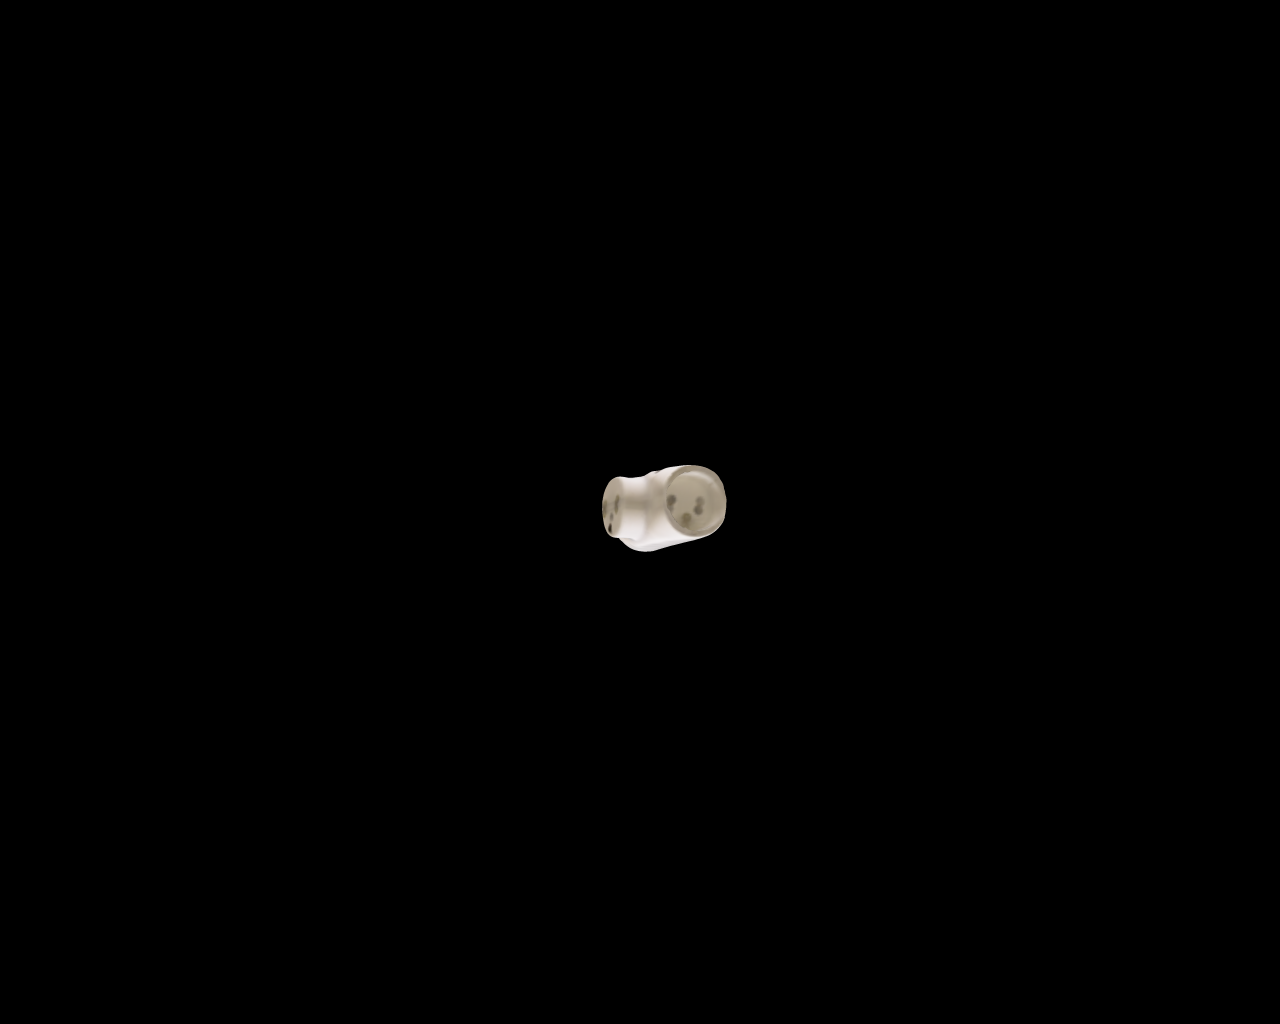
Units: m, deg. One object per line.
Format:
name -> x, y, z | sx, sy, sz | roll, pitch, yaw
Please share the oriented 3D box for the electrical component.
electrical component -> 0.001, -0.003, 0.650 | 0.079, 0.044, 0.077 | 4, -10, -23
